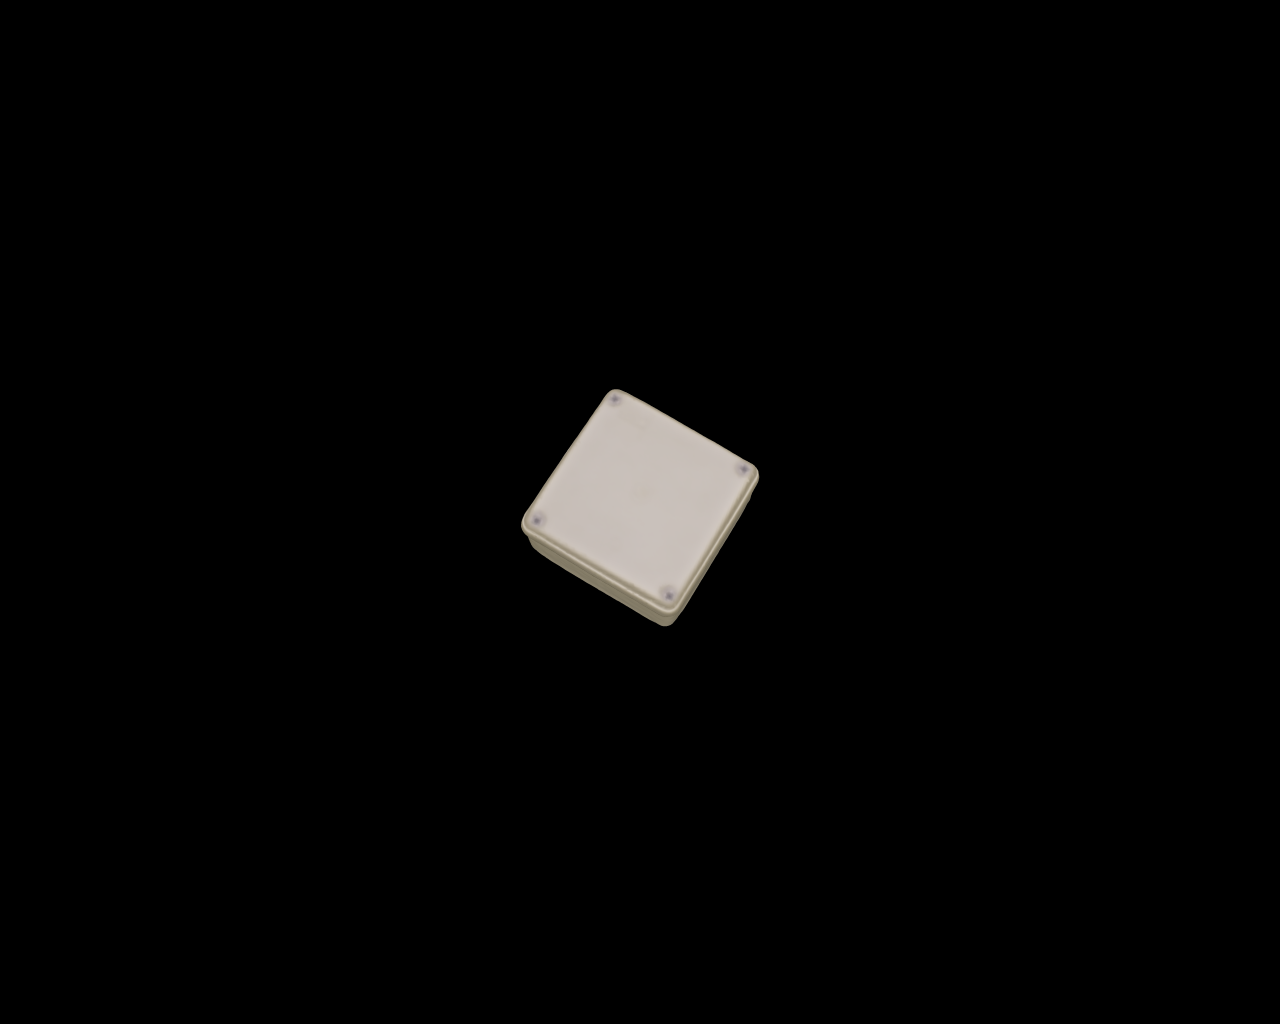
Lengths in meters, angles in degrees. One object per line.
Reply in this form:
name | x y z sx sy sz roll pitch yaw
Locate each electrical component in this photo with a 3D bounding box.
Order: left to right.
electrical component | 0.001 -0.003 0.650 0.109 0.109 0.056 30 -15 9
